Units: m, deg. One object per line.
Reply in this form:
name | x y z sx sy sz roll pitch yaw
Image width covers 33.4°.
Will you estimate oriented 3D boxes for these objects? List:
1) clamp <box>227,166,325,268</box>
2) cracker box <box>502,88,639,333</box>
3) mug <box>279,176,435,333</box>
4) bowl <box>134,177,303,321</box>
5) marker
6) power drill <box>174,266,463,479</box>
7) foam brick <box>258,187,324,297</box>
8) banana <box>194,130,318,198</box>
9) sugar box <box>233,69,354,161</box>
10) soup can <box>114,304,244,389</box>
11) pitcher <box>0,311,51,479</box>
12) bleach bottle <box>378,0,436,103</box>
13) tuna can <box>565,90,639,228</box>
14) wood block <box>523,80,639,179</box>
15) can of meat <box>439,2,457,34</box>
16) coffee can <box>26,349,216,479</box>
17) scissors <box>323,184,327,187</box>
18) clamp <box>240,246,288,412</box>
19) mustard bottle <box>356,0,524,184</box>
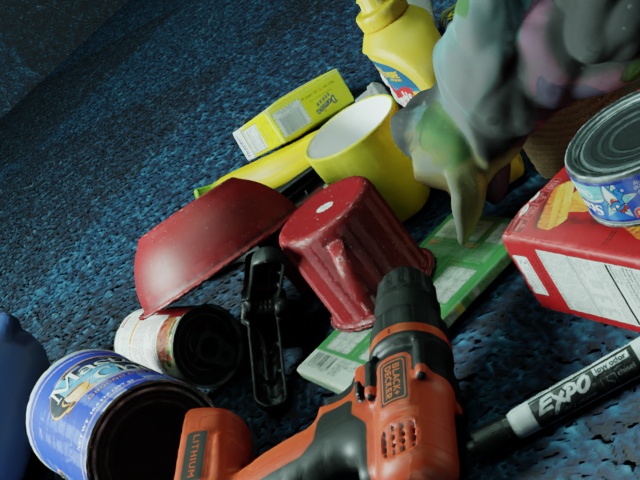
clamp | -0.078 -0.009 1.063 0.210 0.036 0.164 -17 27 37
cracker box | 0.228 -0.023 0.591 0.164 0.072 0.214 -44 24 -16
mug | 0.024 0.012 0.772 0.093 0.081 0.117 -33 20 14
bowl | -0.092 -0.003 0.853 0.162 0.055 0.162 -34 4 2
marker | 0.134 0.087 0.583 0.121 0.020 0.020 -32 22 11
power drill | -0.001 0.109 0.666 0.188 0.057 0.184 -29 30 21
foam brick | -0.006 0.001 0.918 0.078 0.051 0.053 -39 23 -4
banana | -0.043 -0.076 1.128 0.198 0.037 0.069 -22 6 36
sugar box | -0.033 -0.134 1.178 0.093 0.048 0.176 -32 4 -14
soup can | -0.119 0.088 0.889 0.102 0.068 0.068 -7 36 52
pitcher | -0.316 0.186 0.931 0.145 0.149 0.243 -19 26 2
bleach bottle | 0.091 -0.197 1.118 0.068 0.103 0.251 6 30 -4
tuna can | 0.176 -0.047 0.574 0.086 0.033 0.086 -30 24 15
wood block | 0.215 -0.152 0.845 0.090 0.090 0.205 -19 28 37
can of meat | 0.173 -0.215 1.079 0.102 0.057 0.084 -28 26 20
coffee can | -0.144 0.140 0.777 0.102 0.102 0.141 -45 24 -21
scissors | 0.077 -0.088 1.013 0.201 0.016 0.096 -46 30 -21
clamp | -0.043 0.044 0.825 0.039 0.120 0.171 3 19 -10
mustard bottle | 0.086 -0.124 0.842 0.058 0.191 0.096 -37 22 -1
